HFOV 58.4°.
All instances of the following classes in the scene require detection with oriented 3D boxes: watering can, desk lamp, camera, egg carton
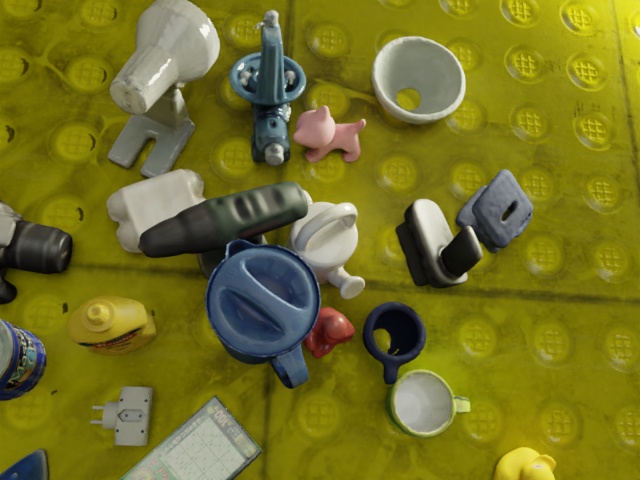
[{"bbox_3d":[0.010,0.002,0.837,0.173,0.194,0.101,41,71,5],"label":"watering can"},{"bbox_3d":[-0.240,-0.223,0.858,0.118,0.213,0.203,23,70,-1],"label":"desk lamp"},{"bbox_3d":[-0.436,0.019,0.810,0.137,0.100,0.143,11,71,-5],"label":"camera"},{"bbox_3d":[-0.241,-0.044,0.877,0.150,0.069,0.107,-22,77,-15],"label":"egg carton"}]

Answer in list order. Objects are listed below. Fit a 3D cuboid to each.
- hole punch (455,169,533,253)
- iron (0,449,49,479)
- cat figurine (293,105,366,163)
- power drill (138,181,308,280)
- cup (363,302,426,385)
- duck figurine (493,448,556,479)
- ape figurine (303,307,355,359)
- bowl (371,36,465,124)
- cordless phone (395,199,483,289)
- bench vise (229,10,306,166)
[{"bbox_3d":[0.301,-0.048,0.955,0.101,0.091,0.109,40,71,5],"label":"hole punch"},{"bbox_3d":[-0.417,0.378,0.677,0.118,0.141,0.258,22,71,-1],"label":"iron"},{"bbox_3d":[0.013,-0.178,0.935,0.128,0.117,0.067,-6,73,-11],"label":"cat figurine"},{"bbox_3d":[-0.131,-0.005,0.809,0.230,0.208,0.075,-24,77,-15],"label":"power drill"},{"bbox_3d":[0.101,0.159,0.855,0.092,0.095,0.118,8,71,-6],"label":"cup"},{"bbox_3d":[0.303,0.353,0.831,0.077,0.086,0.105,41,71,5],"label":"duck figurine"},{"bbox_3d":[0.016,0.134,0.851,0.078,0.092,0.076,4,72,-7],"label":"ape figurine"},{"bbox_3d":[0.165,-0.269,1.011,0.167,0.074,0.167,3,72,-8],"label":"bowl"},{"bbox_3d":[0.193,-0.008,0.875,0.094,0.185,0.147,-19,76,-14],"label":"cordless phone"},{"bbox_3d":[-0.065,-0.230,0.885,0.122,0.219,0.207,-21,77,-15],"label":"bench vise"}]
